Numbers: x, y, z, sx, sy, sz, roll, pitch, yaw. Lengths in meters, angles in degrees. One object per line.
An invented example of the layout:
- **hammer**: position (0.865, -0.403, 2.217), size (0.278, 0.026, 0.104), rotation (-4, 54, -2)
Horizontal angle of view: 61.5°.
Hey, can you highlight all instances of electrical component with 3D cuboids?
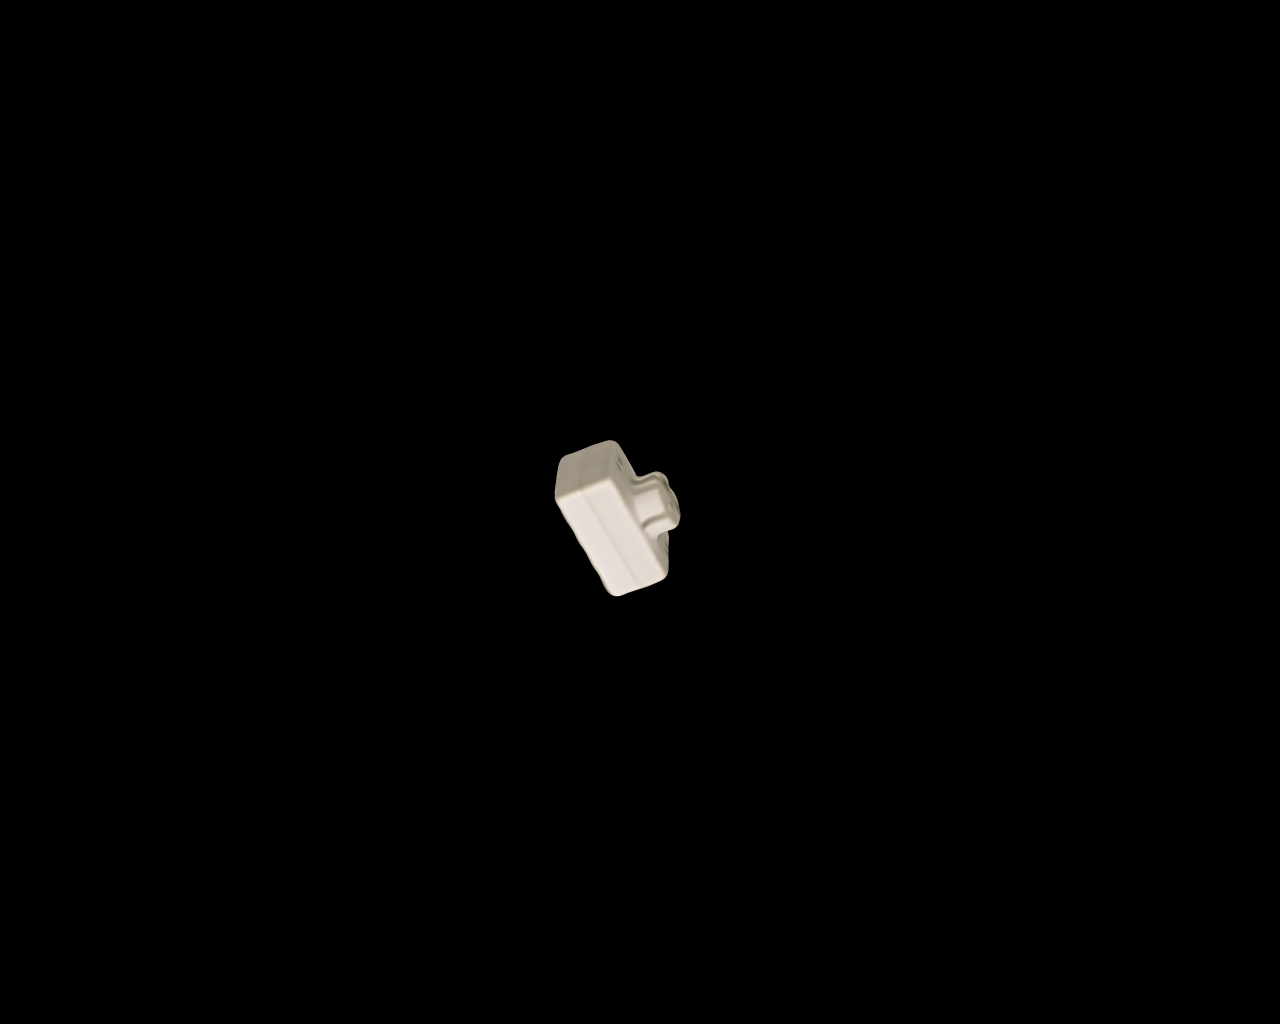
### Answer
- **electrical component**: position (0.001, -0.003, 0.650), size (0.076, 0.083, 0.047), rotation (-21, 32, 14)
